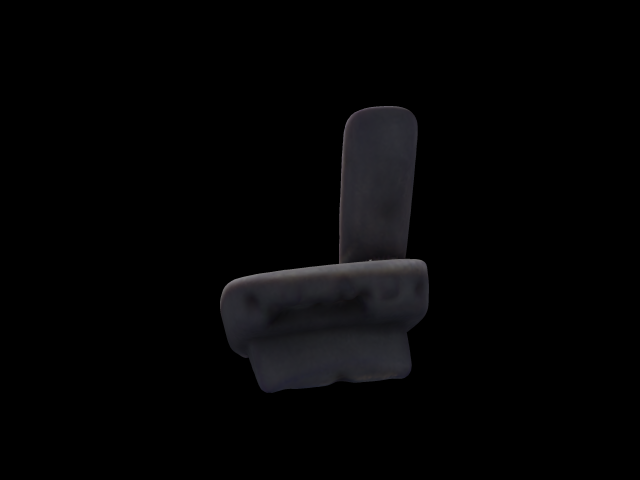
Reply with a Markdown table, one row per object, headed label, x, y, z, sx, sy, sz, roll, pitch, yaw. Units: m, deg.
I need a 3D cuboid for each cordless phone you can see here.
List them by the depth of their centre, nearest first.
| label | x | y | z | sx | sy | sz | roll | pitch | yaw |
| --- | --- | --- | --- | --- | --- | --- | --- | --- | --- |
| cordless phone | 0.004 | 0.001 | 0.400 | 0.148 | 0.185 | 0.094 | -6 | 17 | -19 |
